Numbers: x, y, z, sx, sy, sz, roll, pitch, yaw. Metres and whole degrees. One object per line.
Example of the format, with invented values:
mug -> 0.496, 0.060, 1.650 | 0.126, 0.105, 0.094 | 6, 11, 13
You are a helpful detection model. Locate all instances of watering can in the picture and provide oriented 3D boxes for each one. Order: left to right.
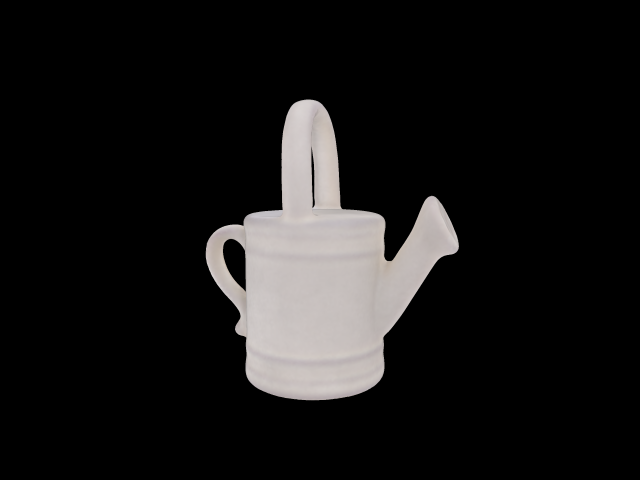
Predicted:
watering can -> 0.004, 0.001, 0.402 | 0.173, 0.194, 0.101 | -1, 7, -5
